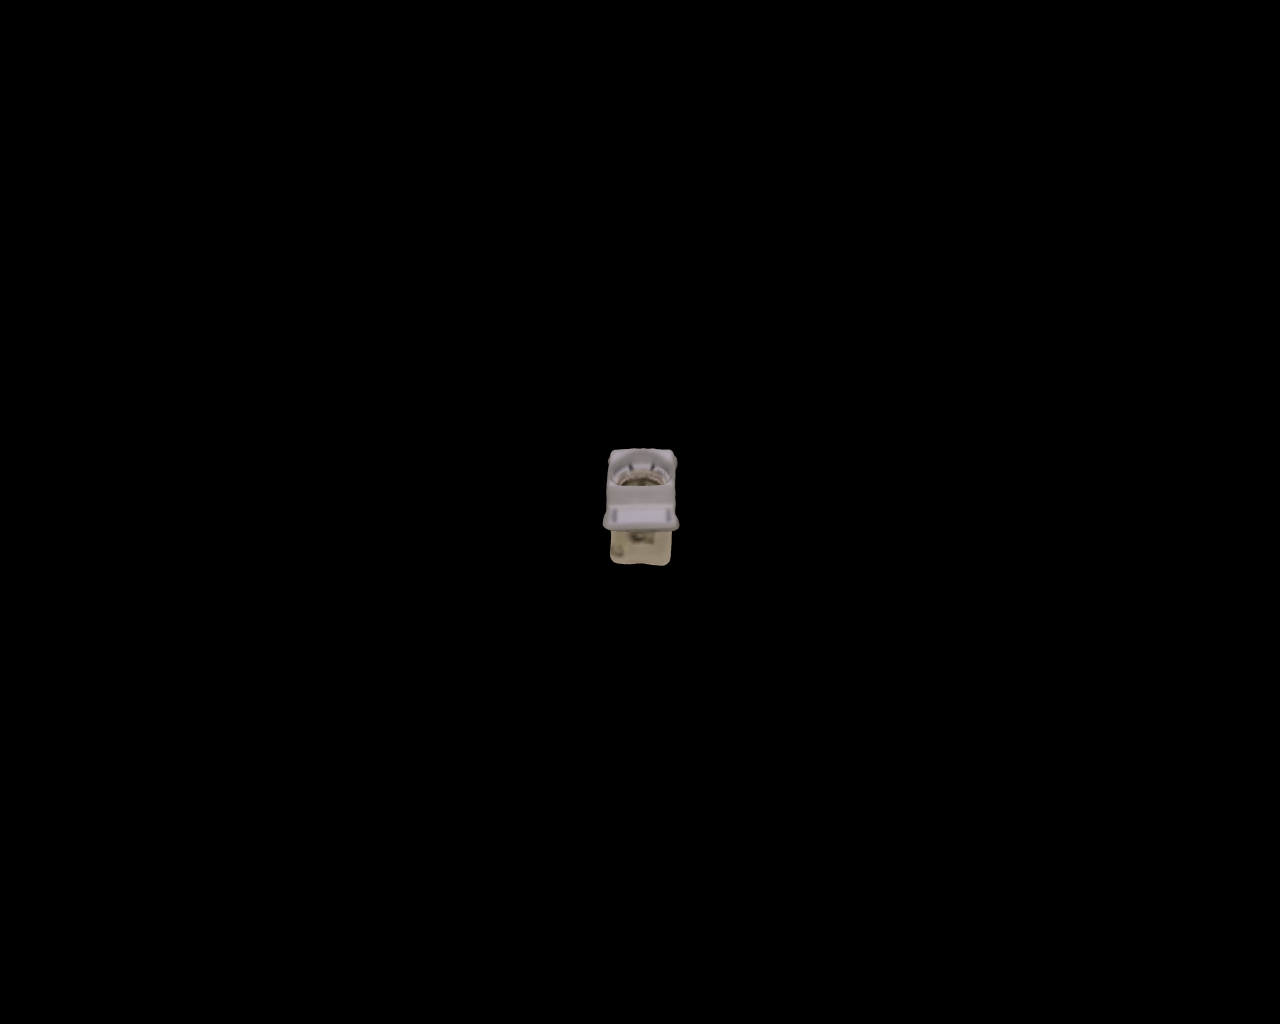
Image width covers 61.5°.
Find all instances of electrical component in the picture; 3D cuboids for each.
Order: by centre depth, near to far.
[{"bbox_3d":[0.001,-0.003,0.650,0.042,0.063,0.081,1,35,2],"label":"electrical component"}]
